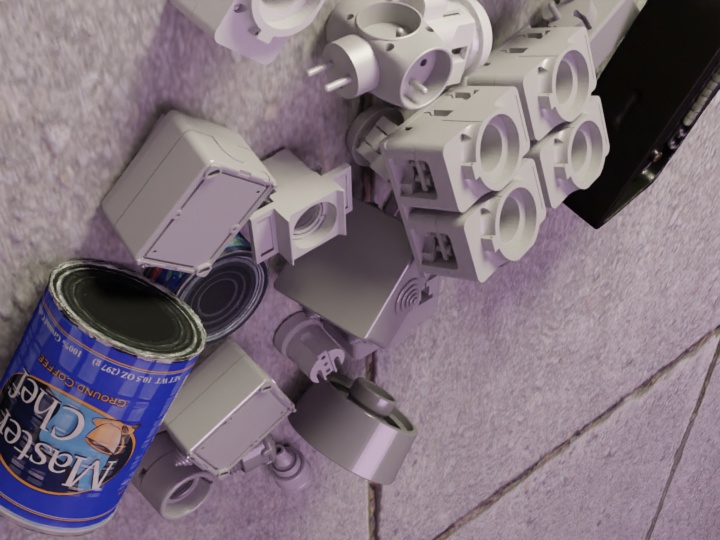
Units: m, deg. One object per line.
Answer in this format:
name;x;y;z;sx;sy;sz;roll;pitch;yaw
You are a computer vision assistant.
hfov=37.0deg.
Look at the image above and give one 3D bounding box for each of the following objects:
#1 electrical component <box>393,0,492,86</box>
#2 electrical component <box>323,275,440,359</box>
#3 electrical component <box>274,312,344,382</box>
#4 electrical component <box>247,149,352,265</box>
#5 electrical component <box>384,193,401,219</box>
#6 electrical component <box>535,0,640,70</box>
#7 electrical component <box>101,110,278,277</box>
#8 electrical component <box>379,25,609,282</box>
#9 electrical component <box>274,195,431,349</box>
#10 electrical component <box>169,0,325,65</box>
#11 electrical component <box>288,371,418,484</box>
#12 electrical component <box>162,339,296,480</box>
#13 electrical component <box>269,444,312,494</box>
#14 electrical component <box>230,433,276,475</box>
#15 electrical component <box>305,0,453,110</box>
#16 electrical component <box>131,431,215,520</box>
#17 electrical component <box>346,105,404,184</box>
electrical component;0.051;-0.155;0.723;0.057;0.058;0.078;-19;138;-33
electrical component;0.017;0.027;0.884;0.089;0.050;0.055;-30;144;-25
electrical component;-0.040;0.062;0.860;0.040;0.046;0.040;-30;144;-25
electrical component;-0.047;-0.045;0.721;0.081;0.064;0.042;-31;143;-25
electrical component;0.088;-0.066;0.861;0.109;0.056;0.108;0;125;-49
electrical component;0.163;-0.191;0.822;0.083;0.047;0.076;-50;148;4
electrical component;-0.111;-0.043;0.658;0.096;0.061;0.062;-49;149;19
electrical component;0.105;-0.085;0.756;0.186;0.060;0.105;-42;126;-36
electrical component;0.000;0.000;0.789;0.099;0.100;0.048;-60;152;-3
electrical component;-0.053;-0.166;0.592;0.050;0.056;0.089;14;114;-54
electrical component;-0.001;0.127;0.923;0.060;0.108;0.108;-58;147;6
electrical component;-0.109;0.108;0.814;0.096;0.061;0.061;-43;147;-7
electrical component;-0.065;0.174;0.962;0.035;0.035;0.061;-39;144;-13
electrical component;-0.103;0.147;0.882;0.062;0.048;0.048;-27;143;-17
electrical component;0.004;-0.132;0.674;0.079;0.077;0.044;-29;143;-26
electrical component;-0.147;0.162;0.842;0.055;0.047;0.055;-30;144;-25
electrical component;0.023;-0.086;0.765;0.048;0.055;0.066;-53;147;9
